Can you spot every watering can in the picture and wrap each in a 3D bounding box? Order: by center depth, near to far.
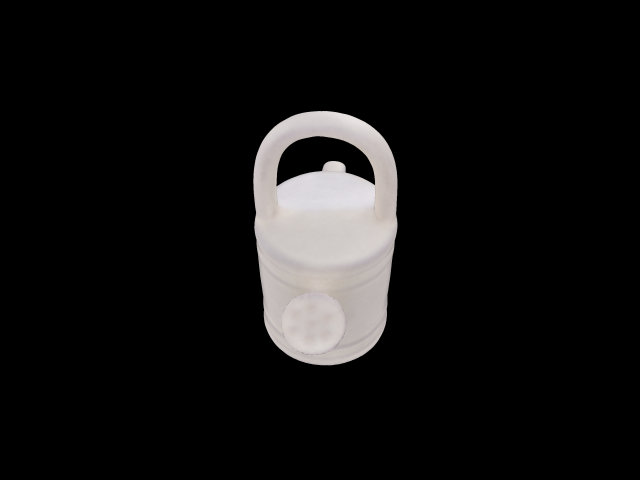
[{"bbox_3d":[0.006,0.001,0.400,0.101,0.194,0.172,-12,48,-11],"label":"watering can"}]
